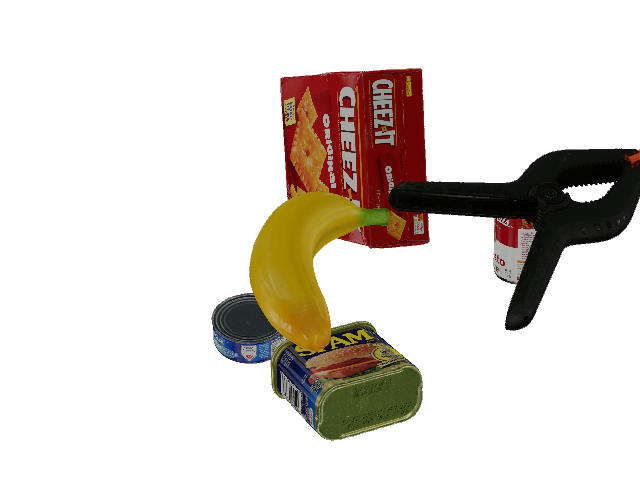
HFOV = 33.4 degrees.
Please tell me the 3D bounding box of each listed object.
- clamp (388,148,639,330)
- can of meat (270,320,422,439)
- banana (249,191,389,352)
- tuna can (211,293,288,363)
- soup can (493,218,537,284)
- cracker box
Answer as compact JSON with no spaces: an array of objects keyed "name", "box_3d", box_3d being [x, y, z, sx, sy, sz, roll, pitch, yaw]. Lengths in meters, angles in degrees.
[{"name":"clamp","box_3d":[0.180,-0.016,0.838,0.209,0.036,0.165,-18,49,-16]},{"name":"can of meat","box_3d":[0.022,0.115,0.878,0.102,0.057,0.084,-12,25,-24]},{"name":"banana","box_3d":[-0.008,0.008,0.644,0.070,0.037,0.197,4,24,13]},{"name":"tuna can","box_3d":[-0.078,0.098,1.189,0.086,0.034,0.086,0,36,0]},{"name":"soup can","box_3d":[0.237,-0.008,1.248,0.068,0.102,0.068,-3,30,2]},{"name":"cracker box","box_3d":[0.028,-0.086,1.067,0.072,0.164,0.214,-7,9,-20]}]
